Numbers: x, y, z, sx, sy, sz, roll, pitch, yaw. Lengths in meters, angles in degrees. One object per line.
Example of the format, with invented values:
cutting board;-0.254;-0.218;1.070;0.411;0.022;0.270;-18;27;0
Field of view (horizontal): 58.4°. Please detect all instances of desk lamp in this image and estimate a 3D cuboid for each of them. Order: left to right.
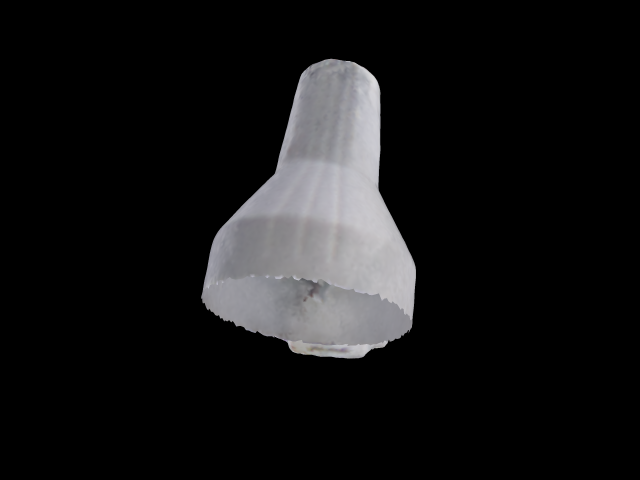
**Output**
desk lamp;0.004;0.001;0.400;0.118;0.214;0.203;5;51;5
